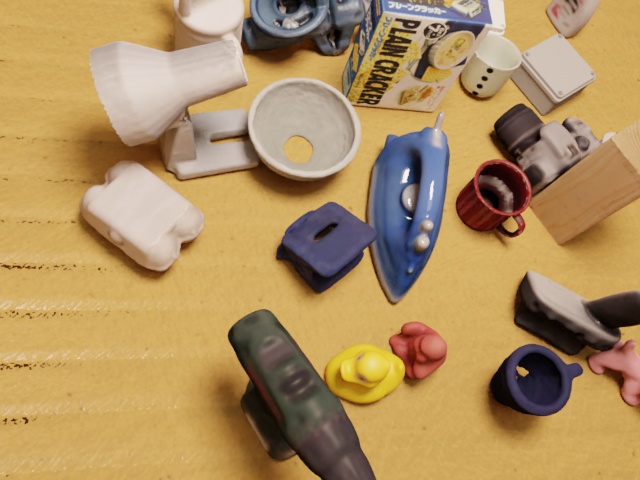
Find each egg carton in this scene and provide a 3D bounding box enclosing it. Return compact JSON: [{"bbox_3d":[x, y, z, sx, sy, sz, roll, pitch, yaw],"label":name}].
[{"bbox_3d":[-0.234,-0.032,0.755,0.150,0.069,0.107,36,66,2],"label":"egg carton"}]

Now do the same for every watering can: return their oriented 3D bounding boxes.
[{"bbox_3d":[-0.164,-0.330,0.818,0.173,0.194,0.101,35,66,2],"label":"watering can"}]

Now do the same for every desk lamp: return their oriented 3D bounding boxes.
[{"bbox_3d":[-0.177,-0.173,0.744,0.203,0.213,0.118,-12,72,-17],"label":"desk lamp"}]

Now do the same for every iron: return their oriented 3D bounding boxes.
[{"bbox_3d":[0.139,-0.049,0.810,0.119,0.141,0.258,12,67,-8],"label":"iron"}]

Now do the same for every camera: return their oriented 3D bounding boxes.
[{"bbox_3d":[0.362,-0.165,0.930,0.143,0.100,0.137,-31,79,-22],"label":"camera"}]

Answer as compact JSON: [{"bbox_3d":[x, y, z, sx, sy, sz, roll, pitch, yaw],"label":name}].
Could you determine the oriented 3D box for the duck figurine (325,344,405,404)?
[{"bbox_3d":[0.065,0.168,0.739,0.105,0.086,0.077,-1,69,-14],"label":"duck figurine"}]

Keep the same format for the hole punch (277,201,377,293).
[{"bbox_3d":[0.007,0.003,0.786,0.109,0.091,0.101,-39,82,-23],"label":"hole punch"}]

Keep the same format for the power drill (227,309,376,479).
[{"bbox_3d":[-0.028,0.193,0.640,0.076,0.208,0.229,-30,78,-21],"label":"power drill"}]

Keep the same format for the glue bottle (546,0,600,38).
[{"bbox_3d":[0.480,-0.449,1.028,0.037,0.173,0.078,-25,76,-20],"label":"glue bottle"}]

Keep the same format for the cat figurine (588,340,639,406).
[{"bbox_3d":[0.471,0.186,0.810,0.128,0.117,0.067,42,66,5],"label":"cat figurine"}]

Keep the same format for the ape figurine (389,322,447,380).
[{"bbox_3d":[0.139,0.146,0.762,0.076,0.092,0.078,16,66,-6],"label":"ape figurine"}]

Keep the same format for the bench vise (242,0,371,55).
[{"bbox_3d":[-0.012,-0.378,0.859,0.208,0.219,0.121,-26,77,-21],"label":"bench vise"}]

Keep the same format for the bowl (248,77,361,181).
[{"bbox_3d":[-0.027,-0.151,0.847,0.167,0.074,0.167,5,68,-11],"label":"bowl"}]

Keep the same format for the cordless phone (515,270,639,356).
[{"bbox_3d":[0.371,0.083,0.790,0.147,0.185,0.094,26,66,-2],"label":"cordless phone"}]

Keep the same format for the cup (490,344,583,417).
[{"bbox_3d":[0.285,0.191,0.777,0.118,0.095,0.091,-10,72,-17],"label":"cup"}]
